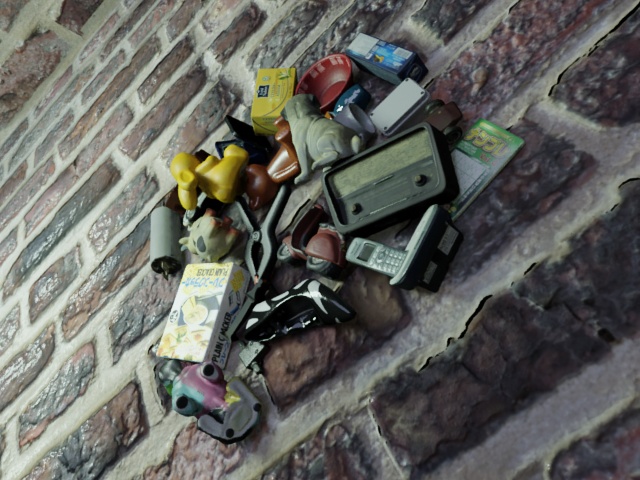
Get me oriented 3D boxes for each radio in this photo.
[{"bbox_3d":[0.121,-0.097,0.945,0.230,0.073,0.131,-24,71,32],"label":"radio"}]

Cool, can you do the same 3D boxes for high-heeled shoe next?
[{"bbox_3d":[-0.046,0.145,0.962,0.145,0.086,0.249,-48,24,-18],"label":"high-heeled shoe"}]

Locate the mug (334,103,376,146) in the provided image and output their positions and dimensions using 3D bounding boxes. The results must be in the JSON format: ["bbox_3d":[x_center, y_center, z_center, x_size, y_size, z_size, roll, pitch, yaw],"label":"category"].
[{"bbox_3d":[0.055,-0.210,1.115,0.107,0.080,0.110,-38,54,31],"label":"mug"}]

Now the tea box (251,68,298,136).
[{"bbox_3d":[-0.106,-0.333,1.294,0.098,0.068,0.170,-1,57,4],"label":"tea box"}]

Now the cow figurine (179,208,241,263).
[{"bbox_3d":[-0.250,-0.002,1.203,0.127,0.085,0.195,-59,25,3],"label":"cow figurine"}]

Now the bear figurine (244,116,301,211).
[{"bbox_3d":[-0.109,-0.167,1.191,0.196,0.131,0.120,-31,32,16],"label":"bear figurine"}]

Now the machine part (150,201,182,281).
[{"bbox_3d":[-0.390,0.000,1.362,0.079,0.079,0.243,-32,49,22],"label":"machine part"}]

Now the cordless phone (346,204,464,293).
[{"bbox_3d":[0.133,0.003,0.913,0.184,0.088,0.146,19,79,49],"label":"cordless phone"}]

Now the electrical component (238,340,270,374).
[{"bbox_3d":[-0.126,0.216,1.046,0.063,0.021,0.094,-49,43,5],"label":"electrical component"}]

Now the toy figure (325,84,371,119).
[{"bbox_3d":[0.043,-0.269,1.168,0.154,0.064,0.058,-43,82,18],"label":"toy figure"}]

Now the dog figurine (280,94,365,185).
[{"bbox_3d":[0.006,-0.217,1.032,0.172,0.121,0.190,-22,76,36],"label":"dog figurine"}]

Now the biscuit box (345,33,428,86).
[{"bbox_3d":[0.140,-0.383,1.151,0.059,0.062,0.203,-50,45,4],"label":"biscuit box"}]

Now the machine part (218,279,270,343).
[{"bbox_3d":[-0.147,0.140,1.071,0.039,0.084,0.139,34,85,6],"label":"machine part"}]

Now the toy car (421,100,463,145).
[{"bbox_3d":[0.178,-0.175,0.999,0.202,0.053,0.089,-38,51,23],"label":"toy car"}]

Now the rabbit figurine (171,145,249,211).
[{"bbox_3d":[-0.261,-0.138,1.210,0.173,0.121,0.162,20,50,7],"label":"rabbit figurine"}]

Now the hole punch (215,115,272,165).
[{"bbox_3d":[-0.188,-0.228,1.303,0.092,0.115,0.142,-59,37,21],"label":"hole punch"}]

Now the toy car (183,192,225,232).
[{"bbox_3d":[-0.261,-0.103,1.314,0.056,0.073,0.201,26,83,50],"label":"toy car"}]

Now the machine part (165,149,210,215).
[{"bbox_3d":[-0.321,-0.144,1.349,0.179,0.056,0.179,-56,10,14],"label":"machine part"}]

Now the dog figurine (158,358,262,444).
[{"bbox_3d":[-0.219,0.296,1.024,0.108,0.191,0.219,-55,11,-22],"label":"dog figurine"}]

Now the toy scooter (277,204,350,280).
[{"bbox_3d":[-0.002,-0.003,1.037,0.184,0.075,0.135,16,76,49],"label":"toy scooter"}]
